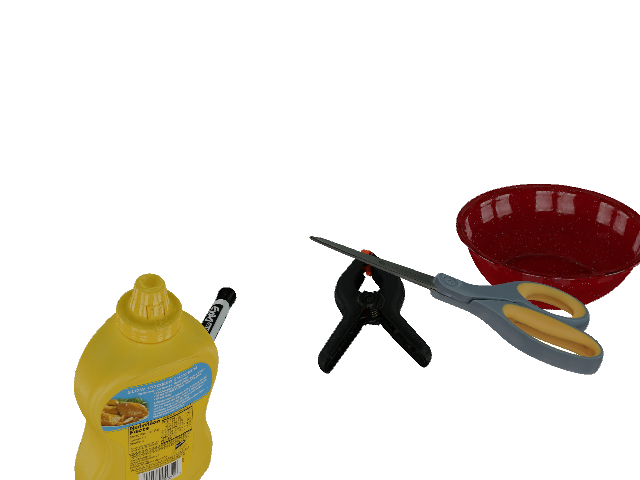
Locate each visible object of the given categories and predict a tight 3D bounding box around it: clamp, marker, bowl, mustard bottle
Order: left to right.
[{"bbox_3d":[-0.115,0.099,0.708,0.096,0.192,0.058,-16,46,-28],"label":"mustard bottle"},{"bbox_3d":[-0.101,0.076,1.014,0.020,0.020,0.121,0,23,10],"label":"marker"},{"bbox_3d":[0.066,0.080,1.183,0.120,0.171,0.039,6,-42,4],"label":"clamp"},{"bbox_3d":[0.193,0.011,0.900,0.162,0.055,0.162,0,30,0],"label":"bowl"}]

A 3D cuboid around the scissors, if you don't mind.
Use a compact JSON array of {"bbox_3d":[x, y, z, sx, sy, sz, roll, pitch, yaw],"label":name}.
[{"bbox_3d":[0.098,0.029,0.716,0.202,0.016,0.096,28,28,17],"label":"scissors"}]
